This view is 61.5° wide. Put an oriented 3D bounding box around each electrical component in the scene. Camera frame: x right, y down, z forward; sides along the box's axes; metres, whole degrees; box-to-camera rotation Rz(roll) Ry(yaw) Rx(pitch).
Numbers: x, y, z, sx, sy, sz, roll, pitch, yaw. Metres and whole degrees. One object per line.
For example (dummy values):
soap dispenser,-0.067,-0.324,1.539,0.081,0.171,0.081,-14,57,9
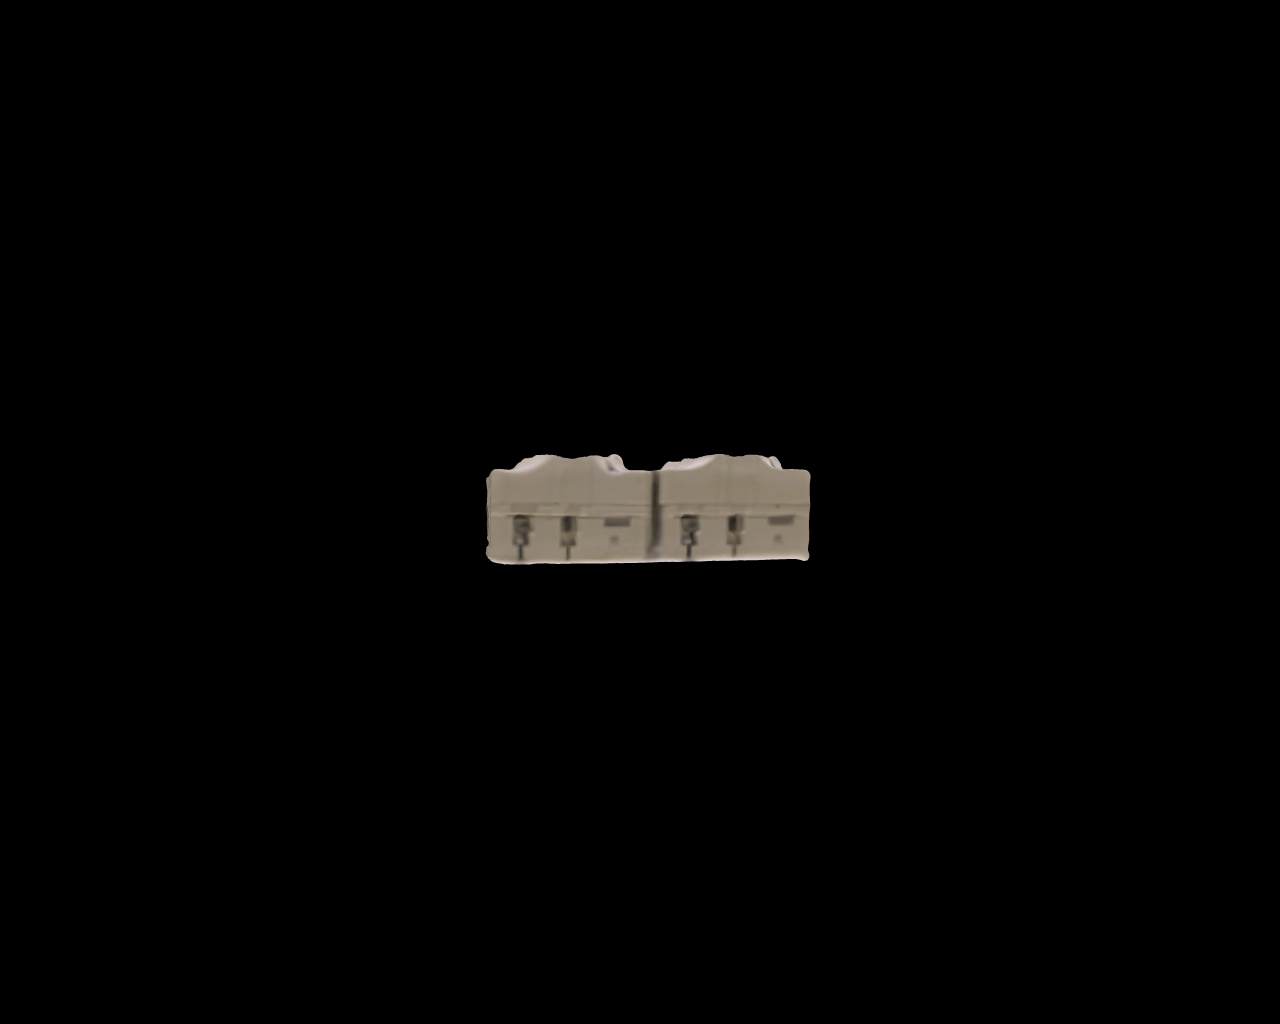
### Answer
electrical component,0.001,-0.003,0.650,0.186,0.060,0.105,0,0,-9
